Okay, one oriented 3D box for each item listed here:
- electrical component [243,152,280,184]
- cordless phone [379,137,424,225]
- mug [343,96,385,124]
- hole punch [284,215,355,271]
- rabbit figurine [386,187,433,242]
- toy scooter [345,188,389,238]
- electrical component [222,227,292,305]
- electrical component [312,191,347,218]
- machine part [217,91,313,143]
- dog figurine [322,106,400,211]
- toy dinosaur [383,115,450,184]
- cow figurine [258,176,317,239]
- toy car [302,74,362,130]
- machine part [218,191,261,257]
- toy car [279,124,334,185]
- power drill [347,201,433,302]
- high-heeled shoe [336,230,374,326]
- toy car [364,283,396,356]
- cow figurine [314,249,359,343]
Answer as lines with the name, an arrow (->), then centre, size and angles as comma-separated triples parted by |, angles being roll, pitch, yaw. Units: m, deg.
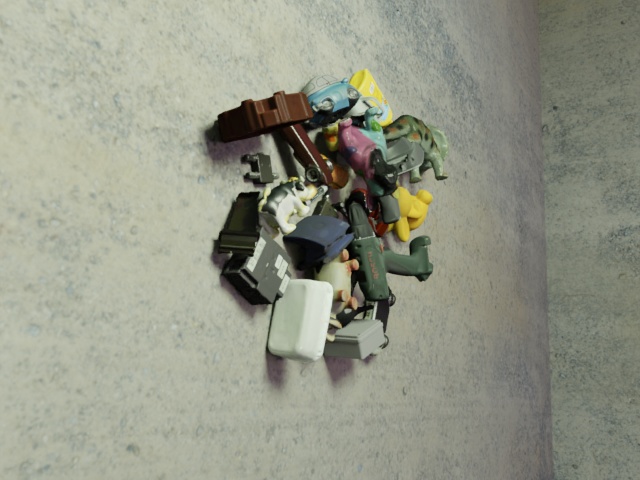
electrical component -> -0.118, -0.146, 1.094 | 0.094, 0.021, 0.063 | -6, 89, -53
cordless phone -> 0.188, -0.139, 1.293 | 0.088, 0.147, 0.184 | 17, 59, -57
mug -> 0.102, -0.327, 1.357 | 0.107, 0.110, 0.081 | 43, 56, -25
hole punch -> -0.002, -0.004, 1.159 | 0.142, 0.116, 0.092 | -40, 109, -49
rabbit figurine -> 0.218, -0.083, 1.461 | 0.162, 0.122, 0.173 | -65, 159, -5
toy scooter -> 0.129, -0.051, 1.371 | 0.135, 0.075, 0.183 | -30, 111, -52
electrical component -> -0.114, 0.059, 1.039 | 0.134, 0.058, 0.115 | 53, 48, -36
electrical component -> 0.025, -0.055, 1.254 | 0.078, 0.045, 0.102 | 58, 43, -33
machine part -> -0.105, -0.230, 1.006 | 0.179, 0.179, 0.056 | -26, 103, -52
dog figurine -> 0.103, -0.179, 1.232 | 0.108, 0.192, 0.219 | -25, 101, -20
toy dinosaur -> 0.259, -0.277, 1.502 | 0.404, 0.131, 0.192 | 30, 51, -53
cow figurine -> -0.072, -0.085, 1.114 | 0.098, 0.068, 0.167 | 57, 43, -23
toy car -> 0.009, -0.326, 1.242 | 0.161, 0.109, 0.103 | -29, 85, -40
machine part -> -0.144, -0.031, 0.996 | 0.039, 0.084, 0.139 | 75, 20, -55
toy car -> -0.041, -0.200, 1.148 | 0.202, 0.053, 0.089 | 56, 25, -6
power drill -> 0.163, 0.025, 1.252 | 0.207, 0.086, 0.232 | 1, 78, -36
high-heeled shoe -> 0.044, 0.080, 1.266 | 0.145, 0.086, 0.249 | -4, 67, -23
toy car -> 0.144, 0.194, 1.371 | 0.073, 0.056, 0.202 | 37, 55, -37
cow figurine -> 0.013, 0.126, 1.154 | 0.085, 0.127, 0.195 | 36, 49, -45
